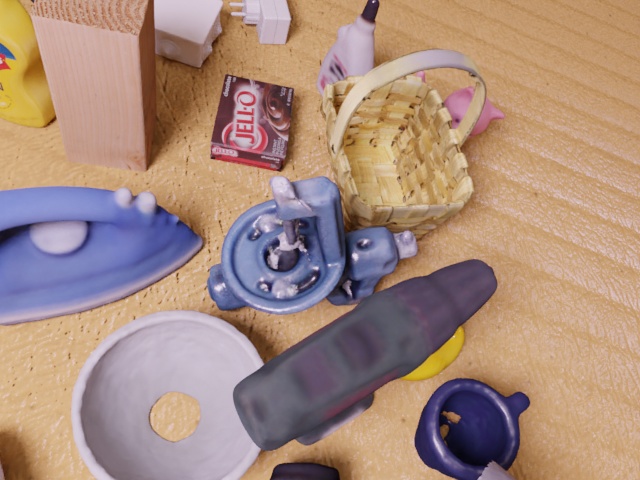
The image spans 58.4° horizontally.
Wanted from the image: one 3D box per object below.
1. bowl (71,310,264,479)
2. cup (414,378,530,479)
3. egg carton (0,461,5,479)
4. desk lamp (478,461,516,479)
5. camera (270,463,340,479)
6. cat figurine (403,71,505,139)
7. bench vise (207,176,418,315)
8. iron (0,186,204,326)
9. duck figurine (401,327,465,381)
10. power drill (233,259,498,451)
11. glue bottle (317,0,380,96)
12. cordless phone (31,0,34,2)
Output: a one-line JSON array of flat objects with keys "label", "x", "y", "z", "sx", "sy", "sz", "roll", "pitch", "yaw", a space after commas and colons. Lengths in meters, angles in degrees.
[{"label": "bowl", "x": -0.129, "y": 0.152, "z": 0.515, "sx": 0.167, "sy": 0.074, "sz": 0.167, "roll": 7, "pitch": 61, "yaw": -11}, {"label": "cup", "x": 0.141, "y": 0.185, "z": 0.558, "sx": 0.118, "sy": 0.095, "sz": 0.091, "roll": -20, "pitch": 69, "yaw": -24}, {"label": "egg carton", "x": -0.285, "y": 0.233, "z": 0.432, "sx": 0.107, "sy": 0.069, "sz": 0.150, "roll": -21, "pitch": 69, "yaw": -24}, {"label": "desk lamp", "x": 0.140, "y": 0.285, "z": 0.434, "sx": 0.118, "sy": 0.213, "sz": 0.203, "roll": -38, "pitch": 76, "yaw": -28}, {"label": "camera", "x": 0.002, "y": 0.261, "z": 0.475, "sx": 0.143, "sy": 0.100, "sz": 0.137, "roll": 9, "pitch": 60, "yaw": -10}, {"label": "cat figurine", "x": 0.168, "y": -0.171, "z": 0.746, "sx": 0.127, "sy": 0.117, "sz": 0.067, "roll": 39, "pitch": 60, "yaw": 8}, {"label": "bench vise", "x": -0.001, "y": -0.008, "z": 0.552, "sx": 0.208, "sy": 0.219, "sz": 0.121, "roll": -23, "pitch": 70, "yaw": -25}, {"label": "iron", "x": -0.235, "y": -0.010, "z": 0.536, "sx": 0.259, "sy": 0.141, "sz": 0.118, "roll": -10, "pitch": 65, "yaw": -20}, {"label": "duck figurine", "x": 0.110, "y": 0.101, "z": 0.601, "sx": 0.105, "sy": 0.086, "sz": 0.077, "roll": -5, "pitch": 63, "yaw": -17}, {"label": "power drill", "x": 0.029, "y": 0.109, "z": 0.503, "sx": 0.230, "sy": 0.208, "sz": 0.075, "roll": -26, "pitch": 71, "yaw": -26}, {"label": "glue bottle", "x": 0.042, "y": -0.230, "z": 0.712, "sx": 0.037, "sy": 0.173, "sz": 0.078, "roll": -27, "pitch": 71, "yaw": -26}, {"label": "cordless phone", "x": -0.312, "y": -0.388, "z": 0.697, "sx": 0.148, "sy": 0.185, "sz": 0.094, "roll": -37, "pitch": 76, "yaw": -29}]
